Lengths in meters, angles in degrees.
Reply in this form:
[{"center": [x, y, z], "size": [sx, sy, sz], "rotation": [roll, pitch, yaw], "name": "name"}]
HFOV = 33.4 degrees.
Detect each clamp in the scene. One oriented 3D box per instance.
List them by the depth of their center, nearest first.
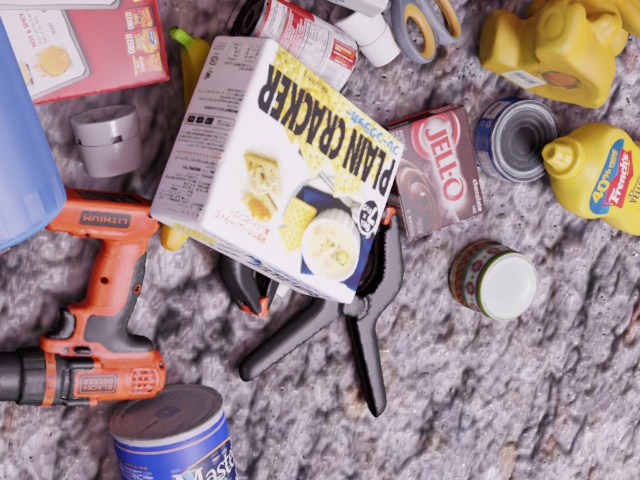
[{"center": [-0.052, -0.017, 0.964], "size": [0.120, 0.039, 0.171], "rotation": [-25, 125, -38], "name": "clamp"}, {"center": [0.033, 0.068, 1.033], "size": [0.164, 0.036, 0.210], "rotation": [27, 90, -29], "name": "clamp"}]

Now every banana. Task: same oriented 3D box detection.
[{"center": [-0.110, -0.089, 0.918], "size": [0.069, 0.037, 0.198], "rotation": [-17, 119, -43], "name": "banana"}]

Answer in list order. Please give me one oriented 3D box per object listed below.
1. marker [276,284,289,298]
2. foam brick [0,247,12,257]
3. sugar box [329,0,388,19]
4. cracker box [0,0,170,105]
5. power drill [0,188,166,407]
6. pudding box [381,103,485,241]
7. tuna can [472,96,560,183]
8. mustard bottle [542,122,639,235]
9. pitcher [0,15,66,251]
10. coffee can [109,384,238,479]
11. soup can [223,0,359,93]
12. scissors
[{"center": [-0.007, 0.001, 1.008], "size": [0.020, 0.020, 0.121], "rotation": [40, 85, -28], "name": "marker"}, {"center": [-0.296, 0.003, 0.853], "size": [0.078, 0.053, 0.051], "rotation": [-36, 116, -14], "name": "foam brick"}, {"center": [0.038, -0.290, 0.915], "size": [0.093, 0.048, 0.176], "rotation": [21, 87, -12], "name": "sugar box"}, {"center": [-0.237, -0.187, 0.822], "size": [0.213, 0.072, 0.164], "rotation": [-14, 108, -20], "name": "cracker box"}, {"center": [-0.213, 0.051, 0.903], "size": [0.184, 0.057, 0.188], "rotation": [2, 105, -29], "name": "power drill"}, {"center": [0.105, -0.067, 1.031], "size": [0.090, 0.039, 0.113], "rotation": [-20, 110, -20], "name": "pudding box"}, {"center": [0.198, -0.100, 1.071], "size": [0.086, 0.034, 0.086], "rotation": [-5, 102, -24], "name": "tuna can"}, {"center": [0.285, -0.067, 1.080], "size": [0.191, 0.058, 0.096], "rotation": [14, 102, -43], "name": "mustard bottle"}, {"center": [-0.275, -0.109, 0.723], "size": [0.144, 0.149, 0.243], "rotation": [-32, 117, -29], "name": "pitcher"}, {"center": [-0.125, 0.215, 0.959], "size": [0.102, 0.103, 0.140], "rotation": [-16, 110, -21], "name": "coffee can"}, {"center": [-0.025, -0.168, 0.927], "size": [0.102, 0.069, 0.068], "rotation": [24, 92, -29], "name": "soup can"}, {"center": [0.060, -0.240, 0.960], "size": [0.201, 0.016, 0.096], "rotation": [43, 53, -28], "name": "scissors"}]
